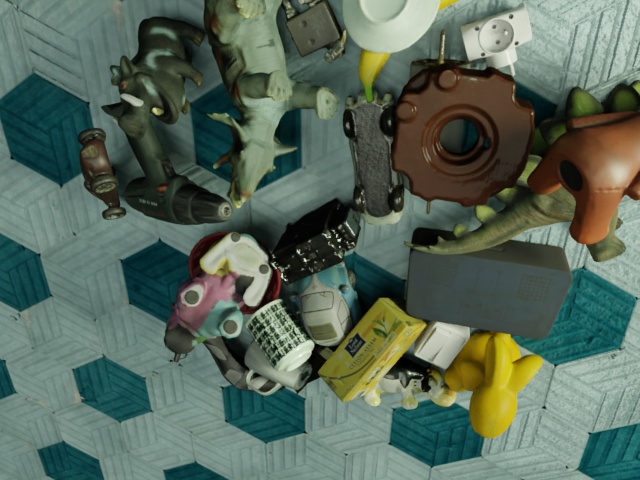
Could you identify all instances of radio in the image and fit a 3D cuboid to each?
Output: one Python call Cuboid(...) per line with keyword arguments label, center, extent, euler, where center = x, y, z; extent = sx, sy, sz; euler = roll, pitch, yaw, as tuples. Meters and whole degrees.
Cuboid(label="radio", center=(0.247, 0.066, 0.822), extent=(0.230, 0.073, 0.131), euler=(9, 121, 11))

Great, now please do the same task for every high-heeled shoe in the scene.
Cuboid(label="high-heeled shoe", center=(-0.161, 0.190, 1.009), extent=(0.249, 0.086, 0.145), euler=(20, 94, -16))

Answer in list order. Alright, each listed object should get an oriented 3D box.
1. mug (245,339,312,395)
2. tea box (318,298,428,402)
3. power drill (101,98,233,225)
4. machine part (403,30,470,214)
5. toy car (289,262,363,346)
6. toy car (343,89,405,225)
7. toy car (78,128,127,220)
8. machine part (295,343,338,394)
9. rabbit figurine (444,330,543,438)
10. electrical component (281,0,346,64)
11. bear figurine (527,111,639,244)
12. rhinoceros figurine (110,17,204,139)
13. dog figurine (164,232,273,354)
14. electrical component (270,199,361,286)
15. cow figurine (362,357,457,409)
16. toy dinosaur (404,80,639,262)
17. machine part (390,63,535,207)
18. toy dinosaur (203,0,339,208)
Cuboid(label="mug", center=(-0.076, 0.224, 0.950), extent=(0.107, 0.109, 0.080), euler=(26, 157, 27))
Cuboid(label="tea box", center=(0.087, 0.176, 0.876), extent=(0.068, 0.098, 0.169), euler=(44, 105, 27))
Cuboid(label="power drill", center=(-0.231, -0.121, 0.802), extent=(0.232, 0.086, 0.207), euler=(1, 120, 44))
Cuboid(label="machine part", center=(0.153, -0.149, 0.716), extent=(0.079, 0.079, 0.242), euler=(6, 116, 11))
Cuboid(label="toy car", center=(0.010, 0.120, 0.891), extent=(0.109, 0.103, 0.161), euler=(-10, 112, 20))
Cuboid(label="toy car", center=(0.080, -0.115, 0.773), extent=(0.074, 0.056, 0.201), euler=(-1, 116, 18))
Cuboid(label="toy car", center=(-0.336, -0.093, 0.824), extent=(0.053, 0.202, 0.089), euler=(-18, 81, -20))
Cuboid(label="machine part", center=(-0.006, 0.236, 0.999), extent=(0.084, 0.039, 0.139), euler=(38, 119, -17))
Cuboid(label="rabbit figurine", center=(0.279, 0.226, 0.844), extent=(0.122, 0.173, 0.162), euler=(27, 126, 3))
Cuboid(label="electrical component", center=(-0.005, -0.282, 0.706), extent=(0.078, 0.045, 0.102), euler=(-14, 113, 19))
Cuboid(label="bear figurine", center=(0.350, -0.102, 0.593), extent=(0.196, 0.120, 0.131), euler=(-27, 150, -8))
Cuboid(label="rhinoceros figurine", center=(-0.217, -0.219, 0.712), extent=(0.112, 0.190, 0.073), euler=(18, 151, -27))
Cuboid(label="dog figurine", center=(-0.175, 0.093, 0.864), extent=(0.108, 0.191, 0.219), euler=(36, 154, -11))
Cuboid(label="electrical component", center=(-0.002, -0.002, 0.820), extent=(0.134, 0.115, 0.058), euler=(-26, 113, 24))
Cuboid(label="cow figurine", center=(0.155, 0.241, 0.946), extent=(0.167, 0.068, 0.098), euler=(0, 113, 13))
Cuboid(label="toy dinosaur", center=(0.339, -0.079, 0.702), extent=(0.471, 0.105, 0.198), euler=(-37, 96, 17))
Cuboid(label="machine part", center=(0.169, -0.123, 0.649), extent=(0.179, 0.056, 0.179), euler=(4, 116, 9))
Cuboid(label="toy dinosaur", center=(-0.096, -0.253, 0.702), extent=(0.192, 0.131, 0.404), euler=(3, 108, 49))
